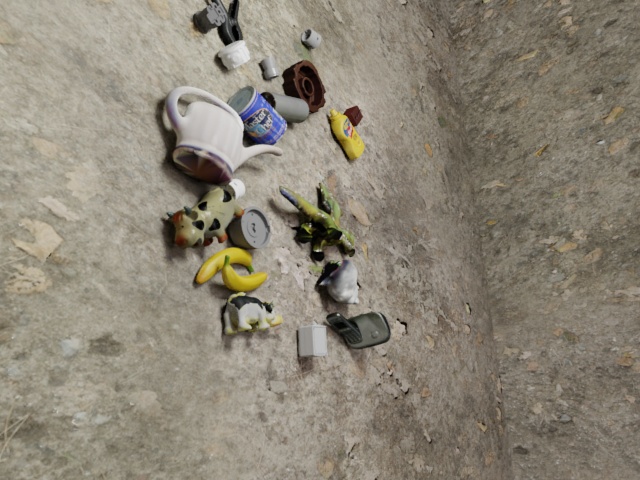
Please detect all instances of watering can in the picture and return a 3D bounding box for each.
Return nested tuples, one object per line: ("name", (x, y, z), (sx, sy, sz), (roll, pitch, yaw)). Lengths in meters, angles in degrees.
("watering can", (-0.228, -0.227, 1.247), (0.344, 0.103, 0.229), (30, 54, -36))

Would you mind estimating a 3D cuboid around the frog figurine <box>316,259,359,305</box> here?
("frog figurine", (0.079, 0.141, 1.561), (0.158, 0.121, 0.140), (47, 23, -20))

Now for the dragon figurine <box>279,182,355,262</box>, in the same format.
("dragon figurine", (0.005, -0.080, 1.581), (0.403, 0.121, 0.249), (54, 22, -32))
